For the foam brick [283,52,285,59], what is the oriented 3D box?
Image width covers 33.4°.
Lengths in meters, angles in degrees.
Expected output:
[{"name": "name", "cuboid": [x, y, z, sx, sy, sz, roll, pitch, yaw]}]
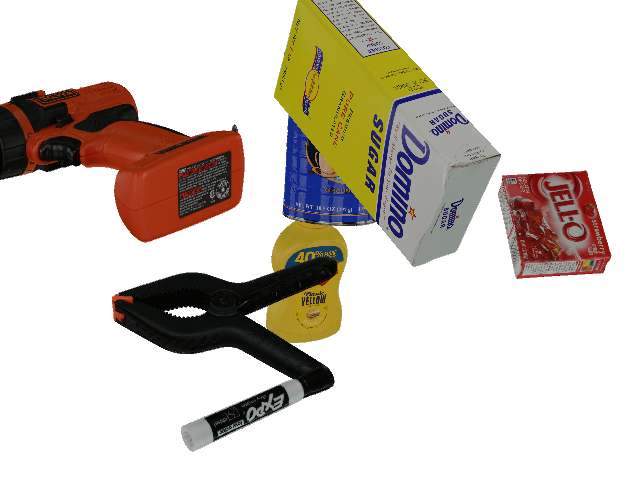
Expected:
[{"name": "foam brick", "cuboid": [0.015, -0.136, 0.913, 0.078, 0.051, 0.053, -8, 17, -29]}]

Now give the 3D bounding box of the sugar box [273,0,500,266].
[{"name": "sugar box", "cuboid": [0.037, -0.077, 0.707, 0.048, 0.176, 0.093, -17, -35, -29]}]

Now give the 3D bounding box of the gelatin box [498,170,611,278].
[{"name": "gelatin box", "cuboid": [0.190, -0.014, 0.873, 0.073, 0.089, 0.030, -3, -33, -3]}]

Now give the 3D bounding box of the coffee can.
[{"name": "coffee can", "cuboid": [0.015, -0.094, 1.110, 0.103, 0.140, 0.103, 3, 12, -1]}]

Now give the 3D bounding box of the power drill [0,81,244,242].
[{"name": "power drill", "cuboid": [-0.160, -0.057, 0.732, 0.188, 0.057, 0.184, 22, 34, 35]}]

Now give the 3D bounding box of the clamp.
[{"name": "clamp", "cuboid": [-0.081, 0.073, 0.956, 0.210, 0.036, 0.164, -1, 37, -6]}]

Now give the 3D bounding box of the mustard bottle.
[{"name": "mustard bottle", "cuboid": [-0.014, 0.033, 1.336, 0.096, 0.192, 0.058, -5, 28, -21]}]

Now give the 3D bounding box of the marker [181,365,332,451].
[{"name": "marker", "cuboid": [-0.042, 0.117, 0.757, 0.120, 0.020, 0.020, -20, 11, -30]}]
